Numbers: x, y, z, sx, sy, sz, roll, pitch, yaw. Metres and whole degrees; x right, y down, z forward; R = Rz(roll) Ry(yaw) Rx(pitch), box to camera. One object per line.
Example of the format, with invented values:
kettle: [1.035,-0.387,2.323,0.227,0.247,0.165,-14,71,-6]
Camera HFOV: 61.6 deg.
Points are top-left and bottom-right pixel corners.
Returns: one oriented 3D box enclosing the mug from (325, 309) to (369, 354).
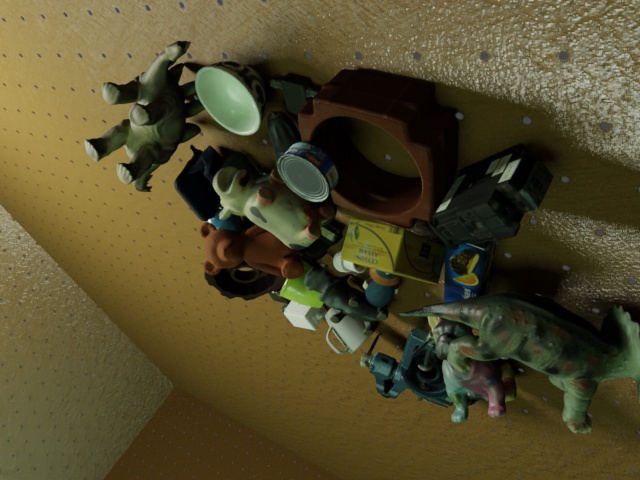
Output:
mug: [0.056,0.199,1.222,0.107,0.109,0.080,46,159,12]

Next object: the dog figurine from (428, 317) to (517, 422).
dog figurine: [0.278,0.211,1.000,0.109,0.191,0.219,-16,93,35]

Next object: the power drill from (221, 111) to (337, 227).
power drill: [-0.079,-0.121,0.935,0.207,0.086,0.231,-3,136,39]

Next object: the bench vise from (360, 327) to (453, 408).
bench vise: [0.195,0.254,1.125,0.224,0.129,0.240,29,141,23]

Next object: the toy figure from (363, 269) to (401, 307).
toy figure: [0.118,0.071,1.007,0.154,0.064,0.058,98,153,-53]

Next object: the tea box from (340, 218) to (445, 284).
tea box: [0.119,0.020,0.841,0.098,0.068,0.169,14,178,37]

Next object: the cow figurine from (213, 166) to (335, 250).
cow figurine: [-0.088,-0.055,0.885,0.195,0.085,0.127,33,145,-7]

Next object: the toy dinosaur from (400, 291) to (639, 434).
toy dinosaur: [0.316,0.139,0.777,0.405,0.131,0.192,21,125,16]

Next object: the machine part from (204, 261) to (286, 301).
machine part: [-0.164,0.063,1.184,0.179,0.056,0.179,-4,139,-4]

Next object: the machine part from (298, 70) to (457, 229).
machine part: [0.081,-0.123,0.739,0.201,0.087,0.201,21,149,27]

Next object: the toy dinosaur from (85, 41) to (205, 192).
toy dinosaur: [-0.288,-0.182,0.925,0.105,0.198,0.471,48,140,-1]

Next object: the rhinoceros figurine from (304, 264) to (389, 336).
rhinoceros figurine: [0.057,0.116,1.101,0.190,0.112,0.073,28,121,-14]

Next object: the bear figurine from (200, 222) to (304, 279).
bear figurine: [-0.135,0.015,1.041,0.196,0.120,0.132,-1,-175,-9]

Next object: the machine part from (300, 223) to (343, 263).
machine part: [-0.002,-0.003,1.054,0.084,0.039,0.138,26,148,3]

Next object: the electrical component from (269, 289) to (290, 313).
electrical component: [-0.106,0.139,1.362,0.078,0.045,0.102,10,141,37]

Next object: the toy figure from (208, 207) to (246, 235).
toy figure: [-0.201,-0.027,1.184,0.082,0.089,0.180,-6,141,9]

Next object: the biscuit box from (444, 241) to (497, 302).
biscuit box: [0.234,0.046,0.843,0.063,0.059,0.202,20,148,26]

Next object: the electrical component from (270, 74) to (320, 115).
electrical component: [-0.031,-0.211,0.796,0.094,0.021,0.063,22,148,24]

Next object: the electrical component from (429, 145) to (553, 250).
electrical component: [0.214,-0.053,0.665,0.058,0.115,0.134,43,152,-16]

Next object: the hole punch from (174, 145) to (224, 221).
hole punch: [-0.199,-0.112,1.033,0.092,0.116,0.142,-11,132,33]
